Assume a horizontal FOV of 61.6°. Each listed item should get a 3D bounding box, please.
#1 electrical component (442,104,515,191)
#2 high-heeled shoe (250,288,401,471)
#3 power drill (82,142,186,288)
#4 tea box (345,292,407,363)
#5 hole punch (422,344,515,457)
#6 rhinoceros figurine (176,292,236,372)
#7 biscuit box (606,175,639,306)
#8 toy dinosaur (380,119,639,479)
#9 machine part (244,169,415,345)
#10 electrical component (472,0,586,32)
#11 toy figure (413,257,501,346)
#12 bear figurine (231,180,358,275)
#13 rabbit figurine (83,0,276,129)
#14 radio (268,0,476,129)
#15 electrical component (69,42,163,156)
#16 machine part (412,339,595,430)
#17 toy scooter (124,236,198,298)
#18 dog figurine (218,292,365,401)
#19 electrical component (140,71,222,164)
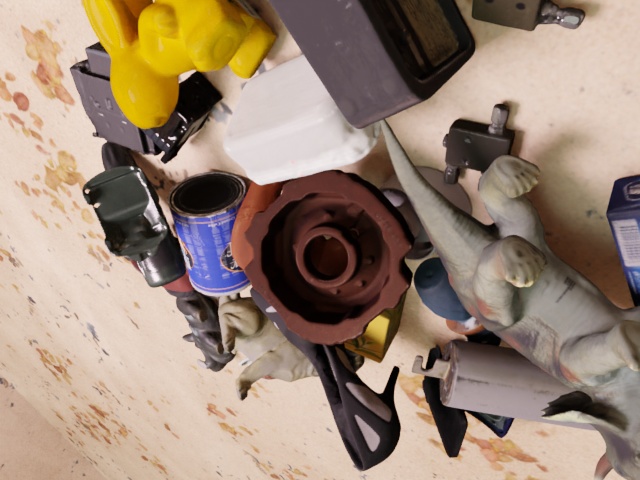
[{"bbox_3d":[0.149,-0.089,0.513,0.063,0.021,0.093,20,136,22],"label":"electrical component"},{"bbox_3d":[-0.008,0.161,0.653,0.249,0.145,0.086,29,138,8],"label":"high-heeled shoe"},{"bbox_3d":[-0.254,-0.044,0.717,0.232,0.086,0.207,67,163,-3],"label":"power drill"},{"bbox_3d":[0.023,0.082,0.723,0.170,0.068,0.098,21,137,21],"label":"tea box"},{"bbox_3d":[0.191,0.199,0.694,0.092,0.116,0.142,-14,137,-6],"label":"hole punch"},{"bbox_3d":[-0.200,0.159,0.950,0.112,0.073,0.190,7,129,30],"label":"rhinoceros figurine"},{"bbox_3d":[0.313,0.038,0.477,0.059,0.063,0.202,-8,120,41],"label":"biscuit box"},{"bbox_3d":[0.195,0.058,0.484,0.405,0.131,0.192,47,154,19],"label":"toy dinosaur"},{"bbox_3d":[0.011,0.015,0.557,0.180,0.056,0.179,3,102,16],"label":"machine part"},{"bbox_3d":[0.150,-0.201,0.400,0.102,0.045,0.078,19,164,25],"label":"electrical component"},{"bbox_3d":[0.164,0.075,0.609,0.064,0.058,0.154,5,152,49],"label":"toy figure"},{"bbox_3d":[-0.002,0.001,0.650,0.196,0.132,0.120,11,134,9],"label":"bear figurine"},{"bbox_3d":[-0.158,-0.193,0.536,0.162,0.122,0.173,42,117,-5],"label":"rabbit figurine"},{"bbox_3d":[0.021,-0.210,0.416,0.073,0.131,0.229,-19,113,46],"label":"radio"},{"bbox_3d":[-0.253,-0.185,0.694,0.115,0.058,0.134,17,135,20],"label":"electrical component"},{"bbox_3d":[0.225,0.161,0.602,0.243,0.079,0.079,7,133,3],"label":"machine part"},{"bbox_3d":[-0.262,0.008,0.862,0.184,0.075,0.135,28,137,19],"label":"toy scooter"},{"bbox_3d":[-0.042,0.135,0.795,0.121,0.191,0.172,-146,39,-82],"label":"dog figurine"},{"bbox_3d":[-0.177,-0.145,0.663,0.047,0.075,0.119,47,141,-9],"label":"electrical component"}]
